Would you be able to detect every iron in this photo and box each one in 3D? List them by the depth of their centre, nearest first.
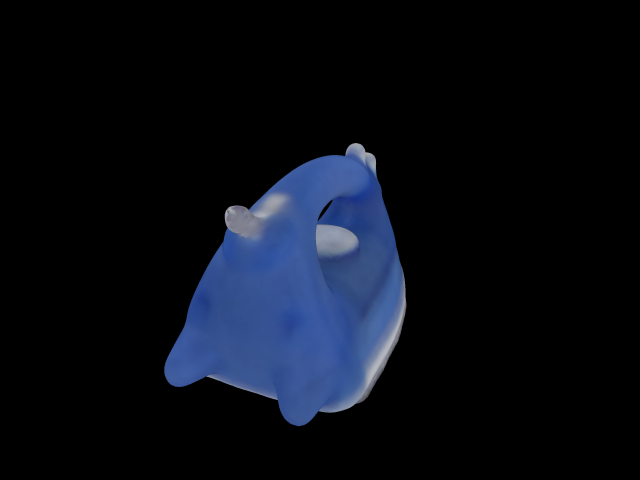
[{"bbox_3d":[0.004,0.001,0.400,0.118,0.141,0.259,11,29,21],"label":"iron"}]
